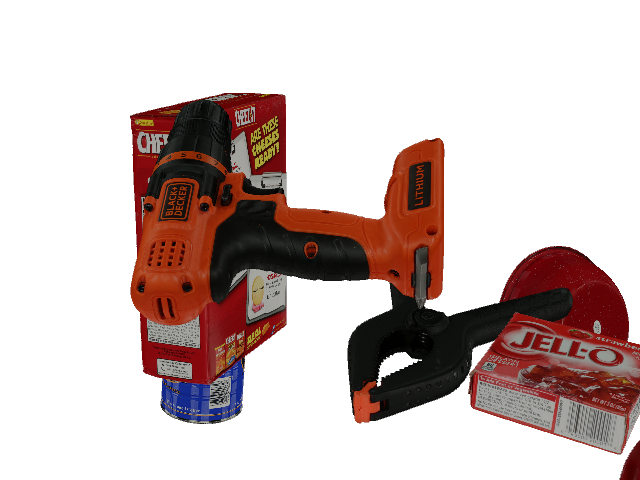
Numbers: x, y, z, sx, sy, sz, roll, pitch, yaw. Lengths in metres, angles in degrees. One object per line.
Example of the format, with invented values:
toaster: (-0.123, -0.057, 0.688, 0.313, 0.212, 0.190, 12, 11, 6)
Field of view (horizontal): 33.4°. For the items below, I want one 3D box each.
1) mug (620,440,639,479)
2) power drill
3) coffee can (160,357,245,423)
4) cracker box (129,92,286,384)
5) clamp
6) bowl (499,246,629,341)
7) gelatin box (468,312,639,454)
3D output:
mug: (0.152, 0.118, 0.351, 0.117, 0.081, 0.093, 5, 38, 8)
power drill: (-0.016, -0.024, 0.666, 0.188, 0.184, 0.057, -1, -43, 6)
coffee can: (-0.141, 0.138, 1.304, 0.103, 0.140, 0.103, 5, 18, -2)
cracker box: (-0.089, -0.009, 0.892, 0.072, 0.214, 0.164, 5, 15, 20)
clamp: (0.077, 0.067, 0.831, 0.165, 0.036, 0.209, 22, 40, 34)
bowl: (0.254, 0.086, 1.061, 0.161, 0.162, 0.055, 0, -1, -31)
gelatin box: (0.138, 0.078, 0.604, 0.089, 0.030, 0.073, 15, 30, 25)
